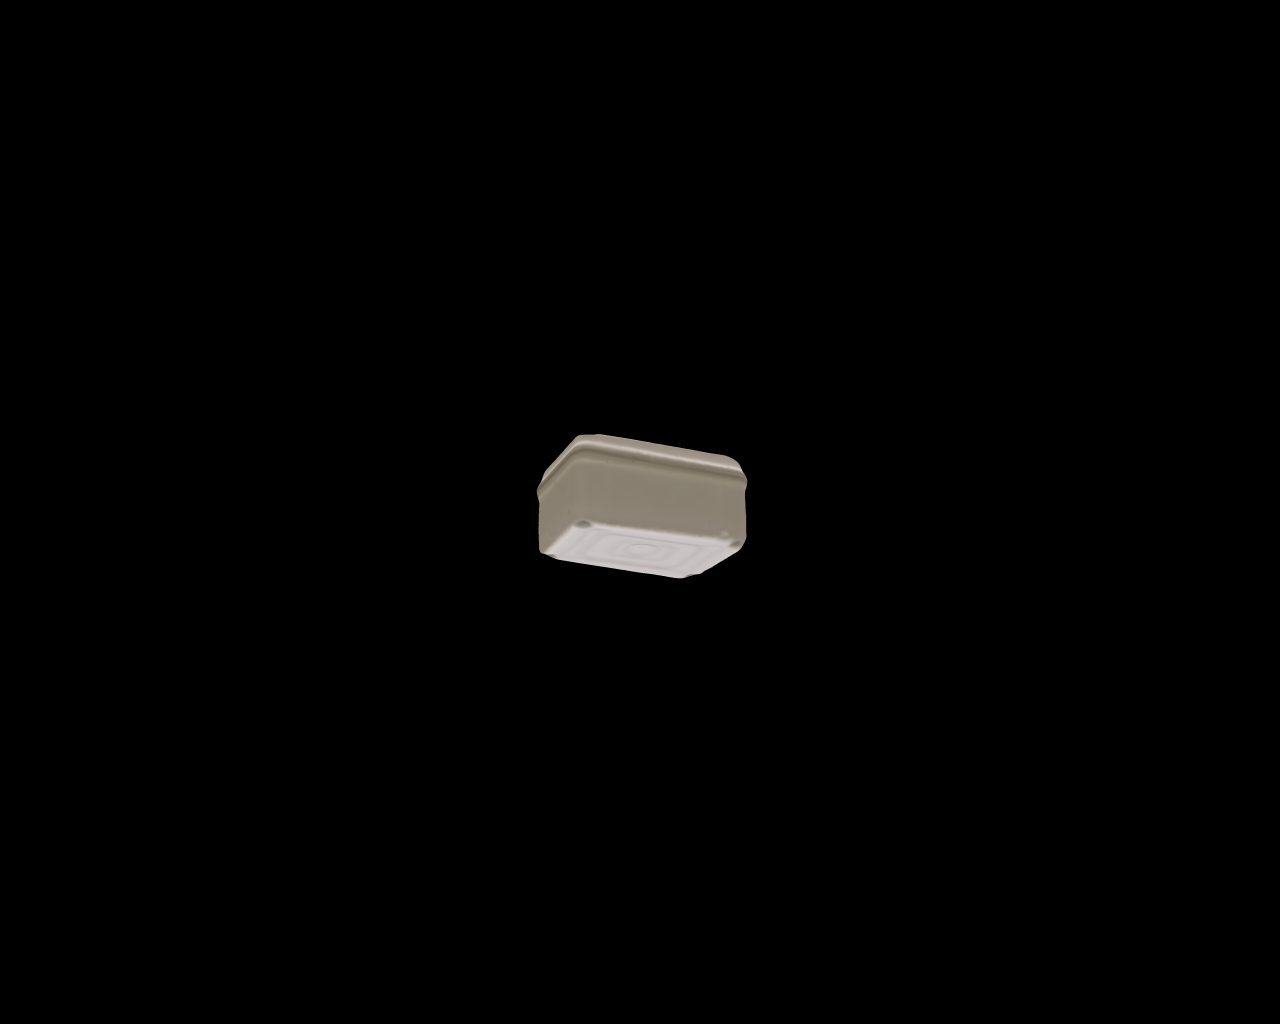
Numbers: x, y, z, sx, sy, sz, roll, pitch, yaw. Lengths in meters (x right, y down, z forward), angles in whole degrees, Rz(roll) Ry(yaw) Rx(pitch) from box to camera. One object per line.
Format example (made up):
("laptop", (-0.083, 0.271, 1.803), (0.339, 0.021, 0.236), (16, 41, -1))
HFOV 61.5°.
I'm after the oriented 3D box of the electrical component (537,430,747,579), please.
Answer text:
("electrical component", (0.001, -0.003, 0.650), (0.113, 0.057, 0.078), (9, -23, -22))
